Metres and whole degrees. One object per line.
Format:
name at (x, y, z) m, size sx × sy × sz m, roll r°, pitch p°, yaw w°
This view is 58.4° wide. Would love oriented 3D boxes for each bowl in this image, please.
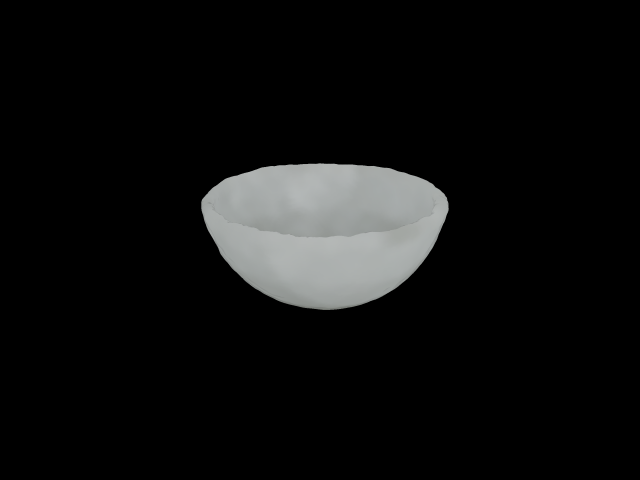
bowl at (0.004, 0.001, 0.400) m, size 0.167 × 0.075 × 0.167 m, roll 0°, pitch 22°, yaw 0°
